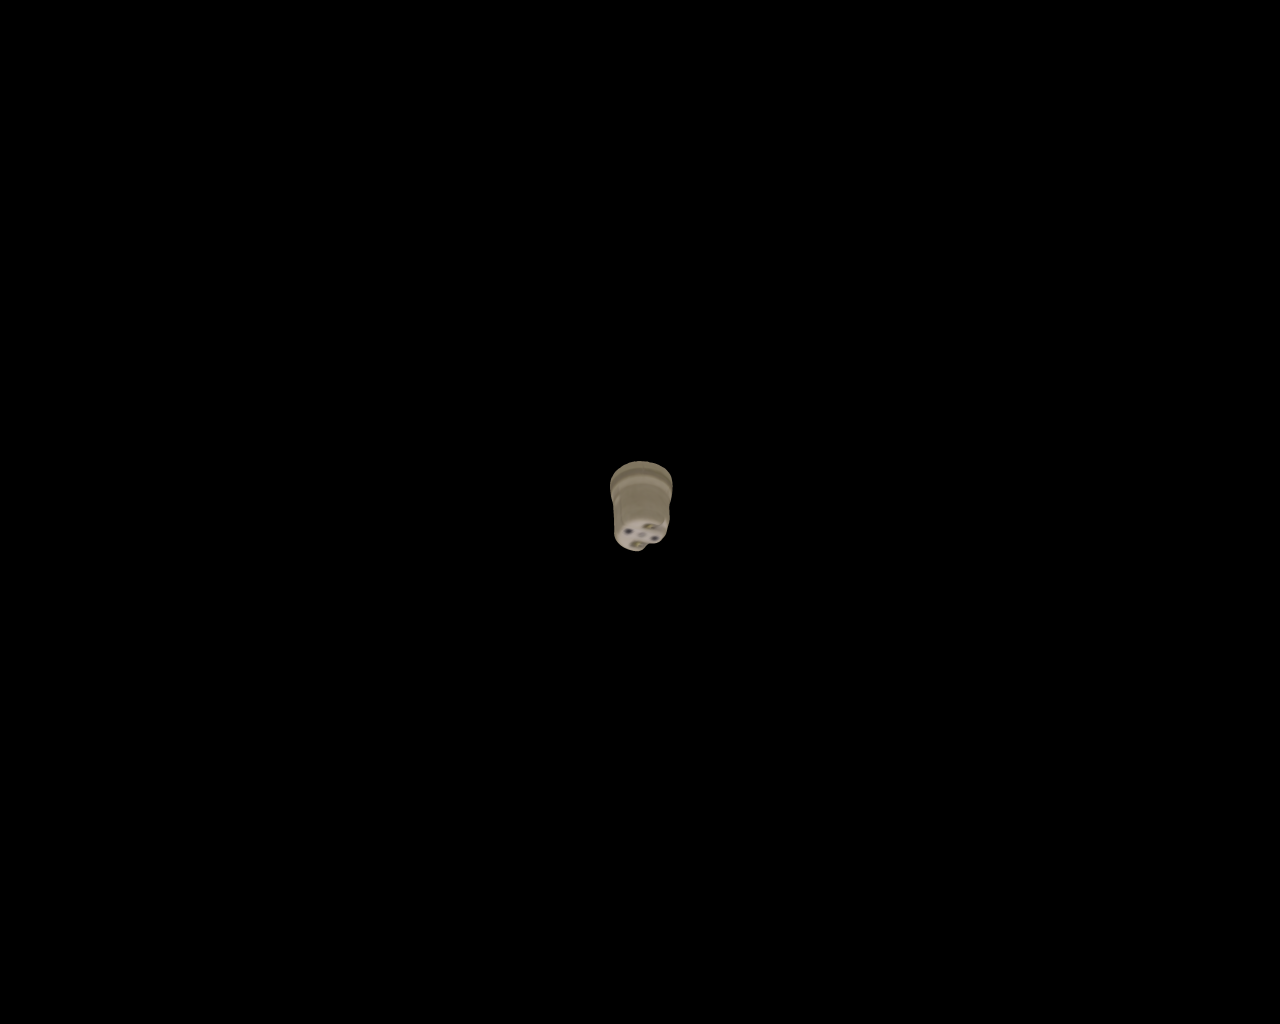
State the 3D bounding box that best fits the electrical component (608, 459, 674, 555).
[{"bbox_3d":[0.001,-0.003,0.650,0.040,0.046,0.040,0,-43,0],"label":"electrical component"}]
